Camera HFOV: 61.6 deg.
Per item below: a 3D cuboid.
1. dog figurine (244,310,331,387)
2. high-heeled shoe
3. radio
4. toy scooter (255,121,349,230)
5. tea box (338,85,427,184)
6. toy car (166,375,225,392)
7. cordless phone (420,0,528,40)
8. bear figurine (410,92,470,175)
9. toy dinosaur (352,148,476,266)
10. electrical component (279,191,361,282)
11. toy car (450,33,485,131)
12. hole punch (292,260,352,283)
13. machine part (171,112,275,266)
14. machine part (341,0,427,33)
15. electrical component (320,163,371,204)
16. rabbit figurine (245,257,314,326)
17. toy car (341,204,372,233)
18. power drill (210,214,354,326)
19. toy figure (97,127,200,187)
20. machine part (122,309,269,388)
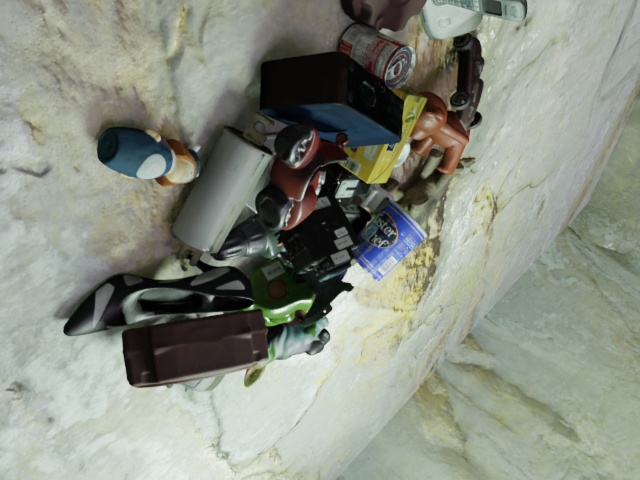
[{"bbox_3d":[-0.091,0.226,1.151,0.219,0.109,0.191,-35,151,-19],"label":"dog figurine"},{"bbox_3d":[-0.220,0.101,0.770,0.249,0.145,0.086,-34,146,-33],"label":"high-heeled shoe"},{"bbox_3d":[0.027,-0.196,0.786,0.229,0.131,0.073,7,85,-59],"label":"radio"},{"bbox_3d":[-0.018,-0.097,0.777,0.135,0.075,0.183,-28,150,-40],"label":"toy scooter"},{"bbox_3d":[0.102,-0.195,0.950,0.068,0.098,0.169,-8,132,-51],"label":"tea box"},{"bbox_3d":[-0.220,0.223,0.957,0.109,0.103,0.161,-49,150,-3],"label":"toy car"},{"bbox_3d":[0.255,-0.375,0.874,0.088,0.184,0.146,-54,152,-5],"label":"cordless phone"},{"bbox_3d":[0.224,-0.219,1.080,0.196,0.120,0.132,0,127,-53],"label":"bear figurine"},{"bbox_3d":[0.195,-0.060,1.241,0.471,0.105,0.198,-35,151,-21],"label":"toy dinosaur"},{"bbox_3d":[-0.002,-0.003,0.880,0.115,0.134,0.058,-18,167,-39],"label":"electrical component"},{"bbox_3d":[0.294,-0.310,1.050,0.089,0.053,0.202,38,54,-51],"label":"toy car"},{"bbox_3d":[-0.001,0.070,1.077,0.142,0.092,0.116,-57,-174,12],"label":"hole punch"},{"bbox_3d":[-0.140,-0.070,0.762,0.079,0.079,0.243,8,116,-58],"label":"machine part"},{"bbox_3d":[0.109,-0.390,0.779,0.179,0.056,0.179,-37,148,-28],"label":"machine part"},{"bbox_3d":[0.046,-0.109,1.018,0.119,0.048,0.074,-15,136,-49],"label":"electrical component"},{"bbox_3d":[-0.093,0.128,1.026,0.159,0.121,0.170,-36,163,-19],"label":"rabbit figurine"},{"bbox_3d":[0.040,-0.037,1.084,0.073,0.056,0.201,-54,156,19],"label":"toy car"},{"bbox_3d":[-0.051,0.042,0.911,0.232,0.207,0.086,-37,176,-41],"label":"power drill"},{"bbox_3d":[-0.200,-0.098,0.666,0.064,0.058,0.154,-21,166,27],"label":"toy figure"},{"bbox_3d":[-0.189,0.161,0.808,0.201,0.087,0.201,-5,172,-23],"label":"machine part"}]
